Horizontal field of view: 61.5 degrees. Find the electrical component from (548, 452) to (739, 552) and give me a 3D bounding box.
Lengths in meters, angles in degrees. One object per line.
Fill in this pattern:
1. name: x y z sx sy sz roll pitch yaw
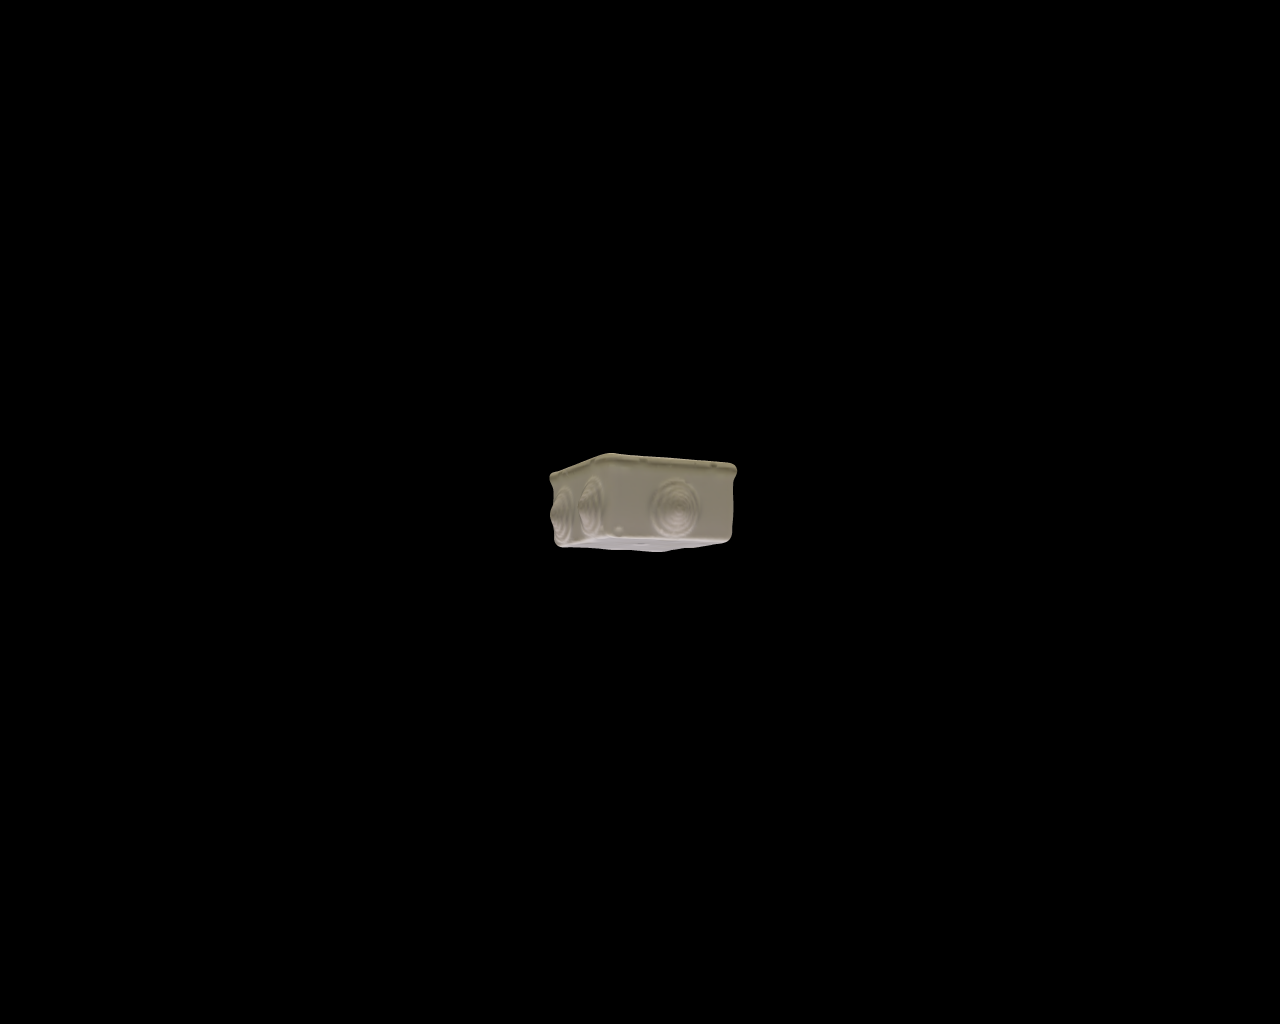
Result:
1. electrical component: 0.001 -0.003 0.650 0.100 0.048 0.099 4 -8 -27
